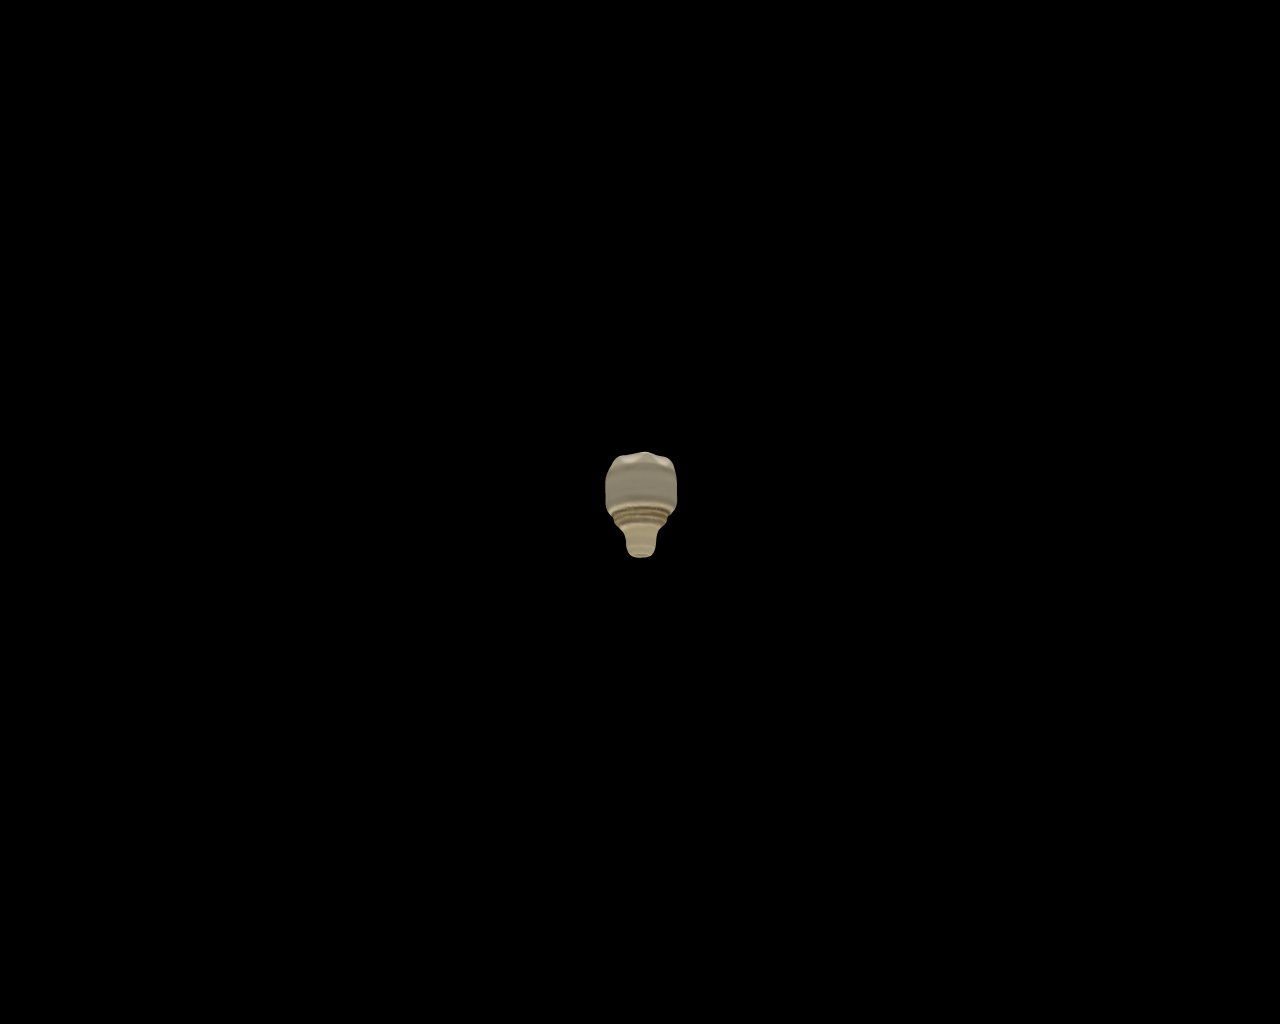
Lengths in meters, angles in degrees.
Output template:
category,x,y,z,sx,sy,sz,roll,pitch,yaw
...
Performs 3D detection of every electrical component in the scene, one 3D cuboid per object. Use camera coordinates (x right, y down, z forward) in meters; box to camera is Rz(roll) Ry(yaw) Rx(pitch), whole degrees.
category,x,y,z,sx,sy,sz,roll,pitch,yaw
electrical component,0.001,-0.003,0.650,0.043,0.062,0.043,0,-15,0
